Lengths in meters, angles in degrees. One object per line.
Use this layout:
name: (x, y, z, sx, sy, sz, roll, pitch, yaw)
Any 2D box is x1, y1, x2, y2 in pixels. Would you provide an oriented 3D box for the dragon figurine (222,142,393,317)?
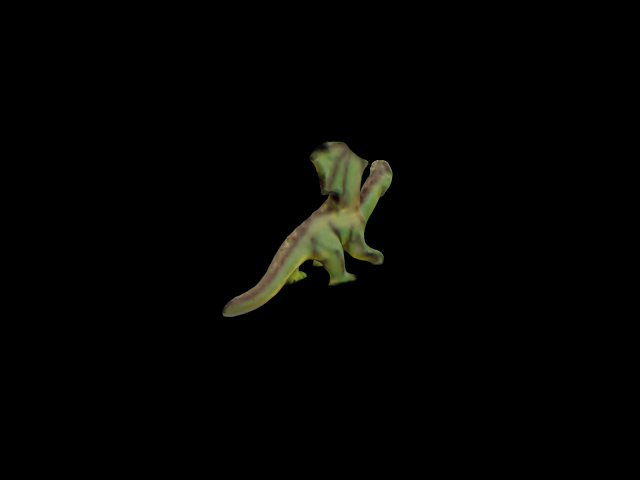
dragon figurine: (0.003, -0.043, 0.850, 0.123, 0.239, 0.414, 14, 24, 37)
